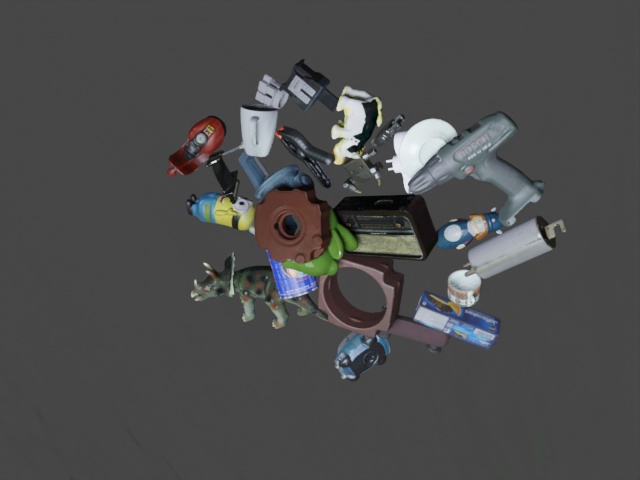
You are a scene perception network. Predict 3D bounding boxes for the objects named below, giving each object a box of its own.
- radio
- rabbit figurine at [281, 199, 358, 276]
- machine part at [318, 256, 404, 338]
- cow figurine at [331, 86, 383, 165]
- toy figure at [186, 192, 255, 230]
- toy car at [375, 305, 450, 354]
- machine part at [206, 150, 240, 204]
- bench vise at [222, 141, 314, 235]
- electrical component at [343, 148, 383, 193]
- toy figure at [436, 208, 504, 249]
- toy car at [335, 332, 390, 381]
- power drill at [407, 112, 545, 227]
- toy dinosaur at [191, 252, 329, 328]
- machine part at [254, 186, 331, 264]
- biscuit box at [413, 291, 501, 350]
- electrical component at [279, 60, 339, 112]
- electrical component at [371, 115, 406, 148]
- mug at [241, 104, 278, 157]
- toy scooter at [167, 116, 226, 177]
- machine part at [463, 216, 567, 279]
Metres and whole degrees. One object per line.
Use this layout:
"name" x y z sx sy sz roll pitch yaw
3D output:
"radio" 0.138 -0.030 1.211 0.230 0.073 0.131 2 125 37
"rabbit figurine" -0.002 -0.004 1.212 0.159 0.121 0.170 28 126 25
"machine part" 0.101 0.128 1.344 0.202 0.087 0.200 17 120 24
"cow figurine" 0.076 -0.228 1.125 0.098 0.068 0.167 14 131 7
"toy figure" -0.249 -0.076 1.380 0.180 0.082 0.089 6 146 12
"toy car" 0.238 0.229 1.402 0.202 0.053 0.089 13 114 17
"machine part" -0.228 -0.155 1.289 0.039 0.084 0.138 -2 147 16
"bench vise" -0.124 -0.122 1.267 0.240 0.129 0.223 55 139 6
"electrical component" 0.094 -0.149 1.187 0.102 0.045 0.078 -19 117 34
"toy figure" 0.326 -0.022 1.165 0.154 0.058 0.064 -23 102 37
"toy car" 0.106 0.306 1.484 0.109 0.162 0.103 60 170 -31
"power drill" 0.318 -0.121 1.058 0.207 0.086 0.232 41 110 -8
"toy dinosaur" -0.142 0.131 1.469 0.405 0.131 0.191 3 126 15
"machine part" -0.061 -0.032 1.157 0.180 0.056 0.179 4 101 22
"biscuit box" 0.338 0.197 1.325 0.203 0.063 0.059 21 130 9
"electrical component" -0.016 -0.307 1.118 0.119 0.048 0.075 42 131 -7
"electrical component" 0.136 -0.218 1.103 0.021 0.063 0.094 43 132 -11
"mug" -0.134 -0.234 1.175 0.081 0.110 0.107 3 116 -2
"toy scooter" -0.299 -0.209 1.265 0.075 0.135 0.184 44 129 -9
"machine part" 0.407 0.017 1.148 0.079 0.079 0.243 46 130 -13
